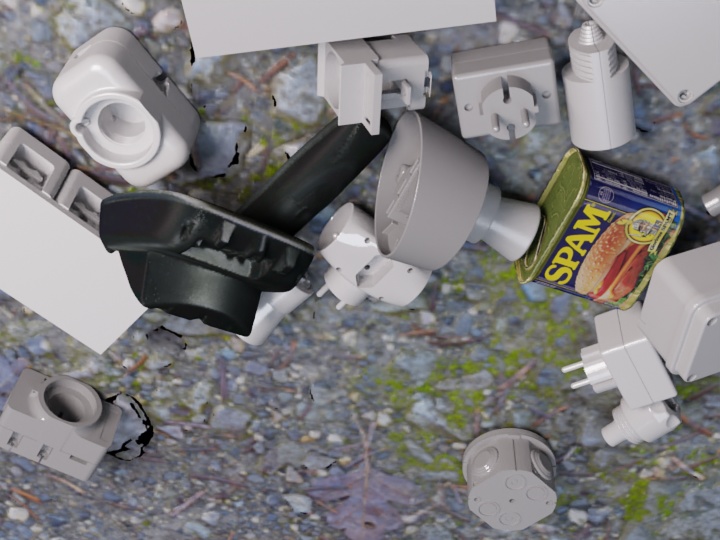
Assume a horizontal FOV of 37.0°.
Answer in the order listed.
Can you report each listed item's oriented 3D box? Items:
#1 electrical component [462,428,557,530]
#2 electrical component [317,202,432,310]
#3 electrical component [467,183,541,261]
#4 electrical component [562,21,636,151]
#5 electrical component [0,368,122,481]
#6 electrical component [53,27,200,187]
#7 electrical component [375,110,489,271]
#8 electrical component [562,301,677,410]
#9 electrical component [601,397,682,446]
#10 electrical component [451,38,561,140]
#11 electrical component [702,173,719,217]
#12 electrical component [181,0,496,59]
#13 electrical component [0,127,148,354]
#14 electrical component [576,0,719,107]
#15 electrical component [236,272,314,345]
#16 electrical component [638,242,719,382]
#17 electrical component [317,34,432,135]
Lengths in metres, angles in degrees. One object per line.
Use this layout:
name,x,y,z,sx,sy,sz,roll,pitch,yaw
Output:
electrical component,0.128,0.178,0.916,0.080,0.051,0.080,1,125,2
electrical component,0.000,0.000,0.802,0.077,0.043,0.079,34,120,-19
electrical component,0.095,-0.037,0.770,0.055,0.045,0.045,23,123,-13
electrical component,0.155,-0.124,0.706,0.043,0.043,0.081,-10,124,10
electrical component,-0.252,0.127,0.900,0.089,0.050,0.055,26,123,-15
electrical component,-0.157,-0.107,0.725,0.054,0.059,0.095,-28,119,21
electrical component,0.042,-0.051,0.732,0.064,0.099,0.099,22,123,-20
electrical component,0.197,0.073,0.840,0.077,0.047,0.065,-22,121,20
electrical component,0.226,0.121,0.875,0.043,0.043,0.062,39,119,-22
electrical component,0.096,-0.110,0.699,0.066,0.076,0.047,-8,124,9
electrical component,0.269,-0.059,0.747,0.062,0.048,0.048,-32,118,31
electrical component,-0.016,-0.200,0.651,0.186,0.060,0.105,-6,125,7
electrical component,-0.219,-0.022,0.787,0.150,0.061,0.089,38,119,-21
electrical component,0.204,-0.176,0.659,0.109,0.056,0.109,39,118,-22
electrical component,-0.068,0.022,0.823,0.065,0.044,0.044,-39,115,21
electrical component,0.266,0.024,0.766,0.113,0.057,0.078,-16,137,-17
electrical component,0.009,-0.126,0.698,0.064,0.081,0.042,-9,128,-18
